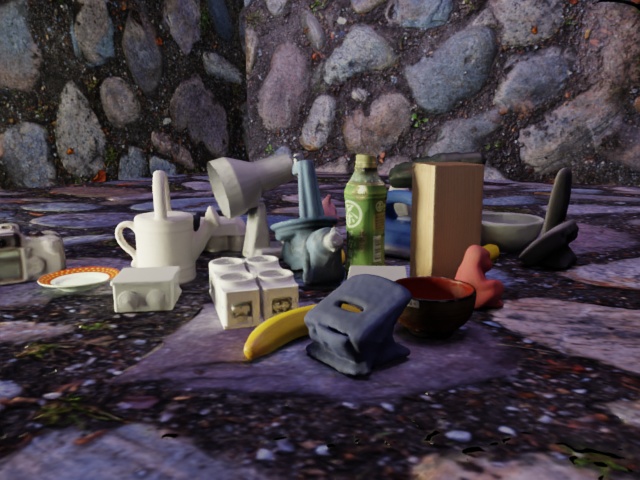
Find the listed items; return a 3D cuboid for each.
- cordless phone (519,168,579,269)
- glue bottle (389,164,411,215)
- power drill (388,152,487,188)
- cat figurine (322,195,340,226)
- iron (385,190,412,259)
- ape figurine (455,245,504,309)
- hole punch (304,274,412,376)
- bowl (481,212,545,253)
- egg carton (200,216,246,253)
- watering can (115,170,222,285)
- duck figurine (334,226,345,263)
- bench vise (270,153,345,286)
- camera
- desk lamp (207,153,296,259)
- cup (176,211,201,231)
[{"bbox_3d":[0.446,-0.044,1.104,0.093,0.185,0.148,6,13,30],"label":"cordless phone"},{"bbox_3d":[0.197,-0.106,1.458,0.078,0.173,0.037,4,12,23],"label":"glue bottle"},{"bbox_3d":[0.275,-0.105,1.359,0.228,0.208,0.076,5,12,24],"label":"power drill"},{"bbox_3d":[0.008,-0.042,1.279,0.067,0.118,0.128,1,11,7],"label":"cat figurine"},{"bbox_3d":[0.191,-0.039,1.200,0.119,0.141,0.257,-11,15,-43],"label":"iron"},{"bbox_3d":[0.235,0.053,0.855,0.076,0.092,0.077,-1,11,-4],"label":"ape figurine"},{"bbox_3d":[0.043,0.093,0.659,0.101,0.091,0.108,-9,14,-38],"label":"hole punch"},{"bbox_3d":[0.394,-0.013,1.233,0.167,0.075,0.167,0,11,0],"label":"bowl"},{"bbox_3d":[-0.232,-0.013,1.264,0.150,0.069,0.107,-3,11,-12],"label":"egg carton"},{"bbox_3d":[-0.264,-0.025,1.004,0.173,0.194,0.100,-7,13,-29],"label":"watering can"},{"bbox_3d":[0.010,0.004,1.129,0.077,0.086,0.104,-1,11,-4],"label":"duck figurine"},{"bbox_3d":[-0.005,-0.040,1.007,0.122,0.220,0.206,-10,15,-40],"label":"bench vise"},{"bbox_3d":[-0.547,0.016,1.045,0.143,0.101,0.136,-6,13,-28],"label":"camera"},{"bbox_3d":[-0.124,-0.069,1.173,0.204,0.213,0.117,-5,12,-23],"label":"desk lamp"},{"bbox_3d":[-0.292,-0.009,1.179,0.092,0.095,0.117,-4,12,-17],"label":"cup"}]
